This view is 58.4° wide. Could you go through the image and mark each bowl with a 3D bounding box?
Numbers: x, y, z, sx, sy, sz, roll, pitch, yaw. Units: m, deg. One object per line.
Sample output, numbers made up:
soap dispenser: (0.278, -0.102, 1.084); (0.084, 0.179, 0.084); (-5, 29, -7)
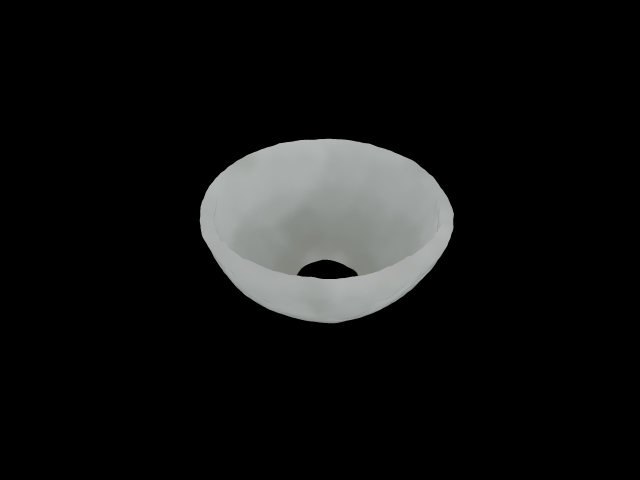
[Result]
bowl: (0.004, 0.001, 0.400); (0.167, 0.075, 0.167); (0, 40, 0)
